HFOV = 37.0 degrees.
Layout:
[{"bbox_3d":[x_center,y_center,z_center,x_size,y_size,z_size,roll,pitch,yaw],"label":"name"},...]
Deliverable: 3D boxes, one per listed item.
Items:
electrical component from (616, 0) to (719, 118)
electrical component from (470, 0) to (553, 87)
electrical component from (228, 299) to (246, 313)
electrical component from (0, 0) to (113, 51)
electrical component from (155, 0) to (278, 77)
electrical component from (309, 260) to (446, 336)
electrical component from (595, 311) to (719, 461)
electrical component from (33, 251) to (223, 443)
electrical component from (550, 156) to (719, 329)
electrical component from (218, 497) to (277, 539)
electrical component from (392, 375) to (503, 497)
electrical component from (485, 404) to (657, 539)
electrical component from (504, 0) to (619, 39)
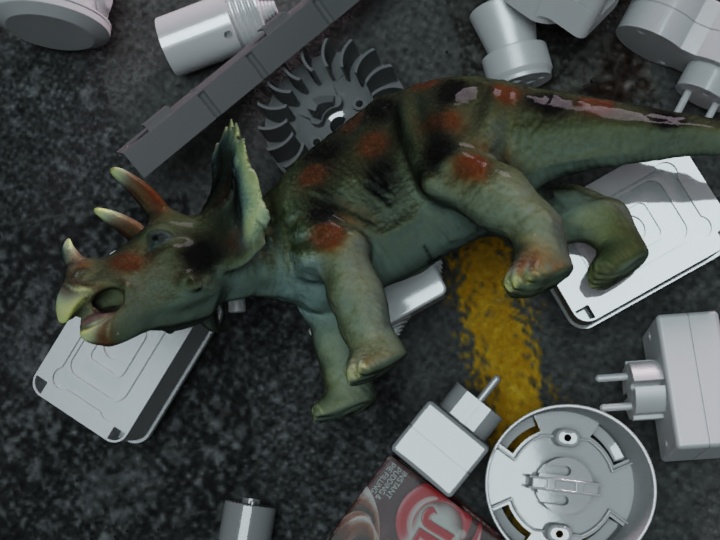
[{"bbox_3d":[0.228,-0.126,0.692,0.138,0.052,0.073,28,88,10],"label":"electrical component"},{"bbox_3d":[0.101,-0.149,0.716,0.045,0.045,0.055,-15,82,6],"label":"electrical component"},{"bbox_3d":[-0.085,-0.002,0.730,0.035,0.035,0.061,-4,85,8],"label":"electrical component"},{"bbox_3d":[-0.212,-0.188,0.748,0.080,0.080,0.051,5,79,9],"label":"electrical component"},{"bbox_3d":[-0.096,-0.168,0.747,0.081,0.043,0.043,-19,81,5],"label":"electrical component"},{"bbox_3d":[0.000,0.000,0.710,0.100,0.048,0.099,-29,80,3],"label":"electrical component"},{"bbox_3d":[0.185,0.074,0.665,0.076,0.047,0.083,-4,70,2],"label":"electrical component"},{"bbox_3d":[-0.153,0.052,0.722,0.078,0.057,0.113,31,88,10],"label":"electrical component"},{"bbox_3d":[0.169,-0.021,0.685,0.113,0.057,0.078,-30,80,4],"label":"electrical component"},{"bbox_3d":[-0.076,0.182,0.704,0.044,0.044,0.065,7,80,9],"label":"electrical component"},{"bbox_3d":[0.064,0.097,0.681,0.047,0.066,0.076,39,90,11],"label":"electrical component"},{"bbox_3d":[0.126,0.133,0.667,0.099,0.064,0.099,0,81,0],"label":"electrical component"},{"bbox_3d":[0.101,-0.240,0.696,0.186,0.060,0.105,38,58,10],"label":"electrical component"}]
